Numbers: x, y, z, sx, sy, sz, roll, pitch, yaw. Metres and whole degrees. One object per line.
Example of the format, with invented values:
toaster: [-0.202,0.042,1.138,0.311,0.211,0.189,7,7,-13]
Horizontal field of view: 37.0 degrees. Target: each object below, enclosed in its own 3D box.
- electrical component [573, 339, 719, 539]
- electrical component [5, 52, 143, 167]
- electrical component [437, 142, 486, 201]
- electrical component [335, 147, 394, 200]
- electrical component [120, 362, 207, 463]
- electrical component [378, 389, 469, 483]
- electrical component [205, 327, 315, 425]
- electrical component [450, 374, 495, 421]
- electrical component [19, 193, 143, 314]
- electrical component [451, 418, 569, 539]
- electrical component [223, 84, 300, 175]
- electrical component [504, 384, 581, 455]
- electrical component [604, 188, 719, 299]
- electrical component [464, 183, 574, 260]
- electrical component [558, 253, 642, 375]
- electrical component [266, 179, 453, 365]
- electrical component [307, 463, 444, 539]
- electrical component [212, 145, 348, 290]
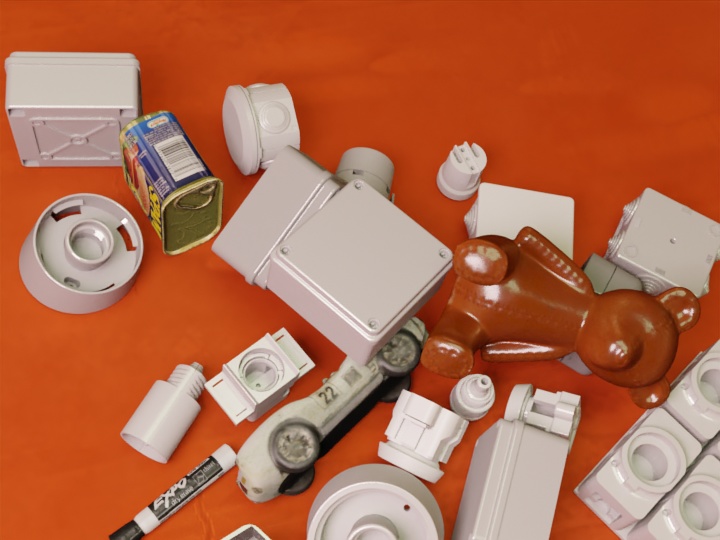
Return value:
electrical component: [0.286,0.155,0.907,0.105,0.060,0.186,44,66,12]
electrical component: [-0.244,-0.136,0.929,0.109,0.108,0.056,-1,68,-10]
electrical component: [0.095,-0.092,0.998,0.040,0.046,0.040,4,65,-8]
electrical component: [0.002,-0.078,0.972,0.055,0.055,0.047,17,60,-1]
electrical component: [-0.152,0.109,0.866,0.043,0.043,0.081,29,64,5]
electrical component: [0.050,0.136,0.873,0.058,0.078,0.057,23,83,23]
electrical component: [-0.082,0.090,0.875,0.081,0.063,0.042,-35,75,-22]
electrical component: [0.097,0.103,0.899,0.035,0.061,0.035,3,65,-7]
electrical component: [-0.235,-0.014,0.912,0.099,0.064,0.099,8,68,-20]
electrical component: [0.117,0.183,0.857,0.057,0.078,0.113,20,64,-3]
electrical component: [-0.090,-0.128,0.966,0.051,0.080,0.080,-12,68,-20]
electrical component: [0.153,0.123,0.901,0.055,0.066,0.048,14,64,19]
electrical component: [0.280,-0.017,0.992,0.100,0.048,0.099,28,64,4]
electrical component: [0.143,-0.023,0.972,0.100,0.048,0.099,9,64,-5]
electrical component: [0.207,0.041,0.950,0.059,0.053,0.095,31,64,6]
electrical component: [0.000,0.000,0.855,0.109,0.056,0.109,40,60,12]
electrical component: [0.010,0.206,0.815,0.108,0.060,0.108,0,90,3]
electrical component: [-0.062,-0.041,0.910,0.057,0.078,0.113,38,96,12]
